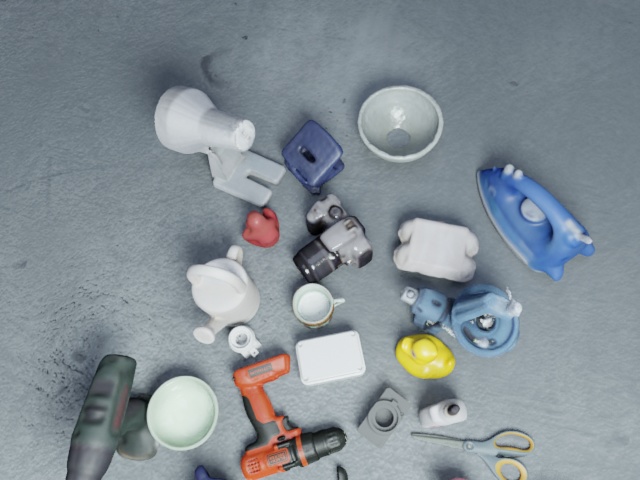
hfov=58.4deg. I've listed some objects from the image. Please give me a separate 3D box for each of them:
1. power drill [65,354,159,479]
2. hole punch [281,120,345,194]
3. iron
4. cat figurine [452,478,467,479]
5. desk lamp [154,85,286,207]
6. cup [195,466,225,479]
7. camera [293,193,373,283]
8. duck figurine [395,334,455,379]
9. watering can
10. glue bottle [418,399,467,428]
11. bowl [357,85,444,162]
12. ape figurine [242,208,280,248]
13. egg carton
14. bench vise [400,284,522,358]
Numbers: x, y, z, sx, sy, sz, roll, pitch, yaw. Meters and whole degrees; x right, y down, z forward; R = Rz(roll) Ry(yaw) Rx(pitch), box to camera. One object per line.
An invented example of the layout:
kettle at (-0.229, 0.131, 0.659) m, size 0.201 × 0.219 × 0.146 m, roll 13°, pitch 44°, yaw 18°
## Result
power drill at (-0.325, 0.306, 0.917) m, size 0.075 × 0.208 × 0.229 m, roll 2°, pitch 71°, yaw 5°
hole punch at (-0.014, -0.162, 1.122) m, size 0.101 × 0.091 × 0.108 m, roll -40°, pitch 72°, yaw -10°
iron at (0.380, -0.059, 1.030) m, size 0.119 × 0.141 × 0.258 m, roll -36°, pitch 72°, yaw -8°
cat figurine at (0.229, 0.421, 0.883) m, size 0.067 × 0.118 × 0.127 m, roll -29°, pitch 71°, yaw -6°
desk lamp at (-0.183, -0.180, 1.076) m, size 0.203 × 0.214 × 0.118 m, roll 23°, pitch 74°, yaw 12°
cup at (-0.164, 0.420, 0.925) m, size 0.092 × 0.095 × 0.117 m, roll -30°, pitch 71°, yaw -6°
camera at (0.010, 0.004, 1.056) m, size 0.137 × 0.101 × 0.143 m, roll -35°, pitch 72°, yaw -8°
duck figurine at (0.183, 0.196, 0.983) m, size 0.104 × 0.086 × 0.077 m, roll 20°, pitch 73°, yaw 11°
watering can at (-0.169, 0.090, 0.989) m, size 0.101 × 0.194 × 0.173 m, roll -8°, pitch 70°, yaw 2°
glue bottle at (0.201, 0.274, 0.908) m, size 0.078 × 0.173 × 0.037 m, roll -14°, pitch 70°, yaw -1°
bowl at (0.158, -0.218, 1.138) m, size 0.167 × 0.075 × 0.167 m, roll -1°, pitch 70°, yaw 4°
ape figurine at (-0.114, -0.027, 1.081) m, size 0.078 × 0.092 × 0.076 m, roll -30°, pitch 71°, yaw -6°
egg carton at (0.213, 0.018, 1.053) m, size 0.150 × 0.069 × 0.107 m, roll 11°, pitch 72°, yaw 8°
bench vise at (0.235, 0.126, 0.933) m, size 0.207 × 0.220 × 0.121 m, roll 1°, pitch 71°, yaw 5°
